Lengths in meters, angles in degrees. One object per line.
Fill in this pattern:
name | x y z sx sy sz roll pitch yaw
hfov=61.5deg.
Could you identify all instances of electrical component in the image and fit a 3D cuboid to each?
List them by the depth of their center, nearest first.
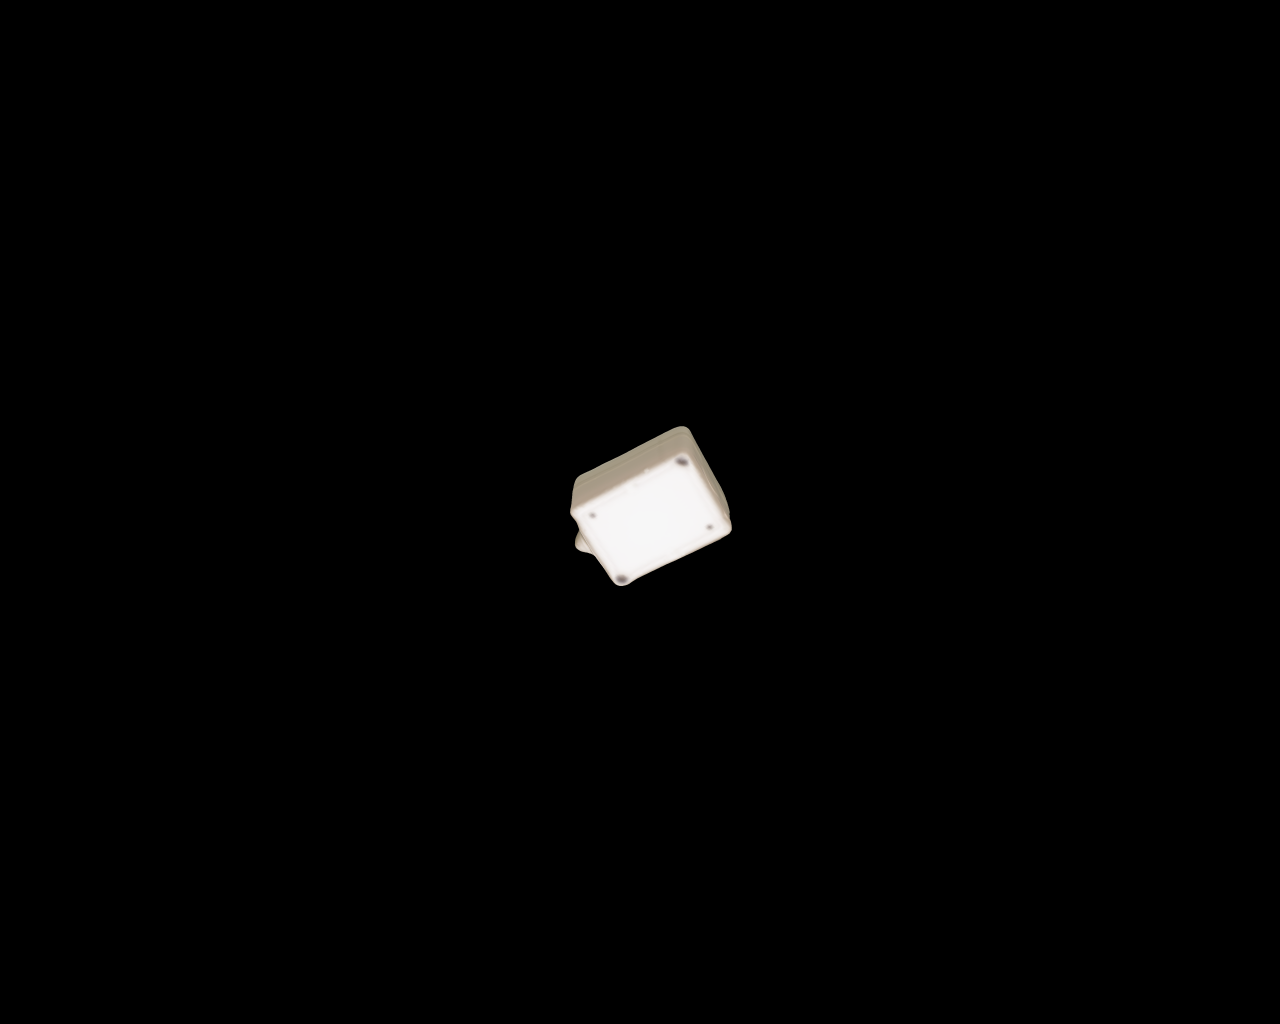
electrical component | 0.001 -0.003 0.650 0.096 0.061 0.061 -26 21 11
